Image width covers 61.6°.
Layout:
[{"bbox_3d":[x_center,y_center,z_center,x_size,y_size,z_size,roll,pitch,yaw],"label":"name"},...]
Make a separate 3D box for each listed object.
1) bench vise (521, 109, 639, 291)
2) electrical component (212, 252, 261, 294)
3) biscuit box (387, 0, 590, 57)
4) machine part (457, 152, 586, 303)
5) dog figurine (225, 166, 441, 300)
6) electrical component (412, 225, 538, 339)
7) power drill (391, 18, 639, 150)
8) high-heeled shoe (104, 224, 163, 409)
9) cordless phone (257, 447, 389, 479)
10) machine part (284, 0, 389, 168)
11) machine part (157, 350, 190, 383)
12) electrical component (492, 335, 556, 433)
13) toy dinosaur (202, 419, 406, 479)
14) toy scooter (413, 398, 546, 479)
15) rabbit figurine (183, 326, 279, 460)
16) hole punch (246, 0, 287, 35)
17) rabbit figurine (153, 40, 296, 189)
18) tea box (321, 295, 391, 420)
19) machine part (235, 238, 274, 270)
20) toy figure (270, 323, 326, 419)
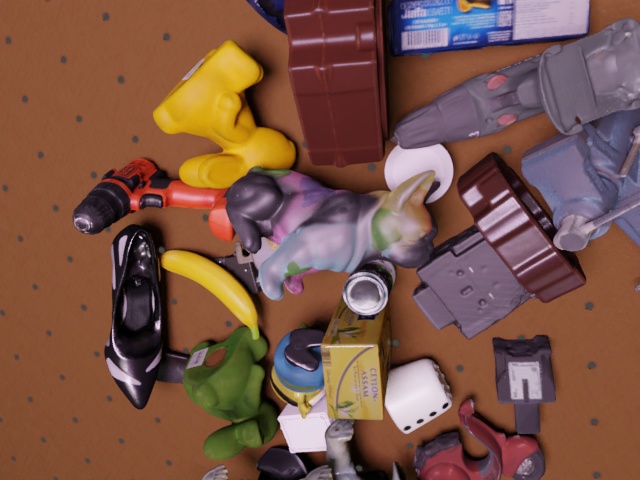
[{"bbox_3d":[0.323,-0.036,0.551,0.240,0.224,0.129,44,136,-12],"label":"bench vise"},{"bbox_3d":[-0.109,0.046,0.770,0.094,0.021,0.063,-7,104,24],"label":"electrical component"},{"bbox_3d":[0.175,-0.236,0.575,0.203,0.063,0.059,-4,106,4],"label":"biscuit box"},{"bbox_3d":[0.219,-0.015,0.593,0.056,0.179,0.179,-37,94,24],"label":"machine part"},{"bbox_3d":[0.024,-0.033,0.601,0.219,0.108,0.191,-30,76,11],"label":"dog figurine"},{"bbox_3d":[0.188,0.055,0.680,0.134,0.058,0.115,-38,92,21],"label":"electrical component"},{"bbox_3d":[0.200,-0.139,0.530,0.232,0.207,0.086,-21,96,-4],"label":"power drill"},{"bbox_3d":[-0.251,0.105,0.756,0.145,0.086,0.248,-34,67,51],"label":"high-heeled shoe"},{"bbox_3d":[0.007,0.372,0.818,0.184,0.089,0.146,-22,98,8],"label":"cordless phone"},{"bbox_3d":[0.026,-0.194,0.556,0.087,0.201,0.200,-1,148,9],"label":"machine part"},{"bbox_3d":[-0.254,0.191,0.845,0.139,0.039,0.084,12,103,13],"label":"machine part"},{"bbox_3d":[0.268,0.187,0.701,0.075,0.048,0.119,-9,104,17],"label":"electrical component"},{"bbox_3d":[-0.028,0.374,0.724,0.405,0.131,0.192,-19,111,10],"label":"toy dinosaur"},{"bbox_3d":[0.199,0.291,0.735,0.184,0.075,0.135,-32,97,17],"label":"toy scooter"},{"bbox_3d":[-0.108,0.235,0.773,0.121,0.159,0.170,-26,113,10],"label":"rabbit figurine"},{"bbox_3d":[-0.061,-0.297,0.607,0.092,0.142,0.115,-5,90,14],"label":"hole punch"},{"bbox_3d":[-0.104,-0.131,0.660,0.173,0.122,0.162,42,72,-30],"label":"rabbit figurine"},{"bbox_3d":[0.051,0.137,0.676,0.068,0.170,0.098,-3,106,11],"label":"tea box"},{"bbox_3d":[-0.001,-0.002,0.701,0.243,0.079,0.079,-13,102,17],"label":"machine part"},{"bbox_3d":[-0.026,0.168,0.723,0.089,0.082,0.180,41,156,22],"label":"toy figure"}]
